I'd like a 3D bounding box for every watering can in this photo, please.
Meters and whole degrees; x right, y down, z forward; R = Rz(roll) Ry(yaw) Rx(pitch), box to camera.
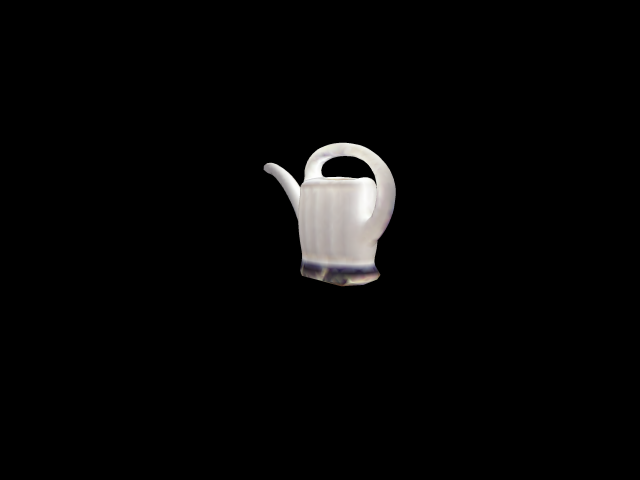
[{"bbox_3d":[0.003,-0.043,0.850,0.104,0.224,0.348,-2,4,-34],"label":"watering can"}]
